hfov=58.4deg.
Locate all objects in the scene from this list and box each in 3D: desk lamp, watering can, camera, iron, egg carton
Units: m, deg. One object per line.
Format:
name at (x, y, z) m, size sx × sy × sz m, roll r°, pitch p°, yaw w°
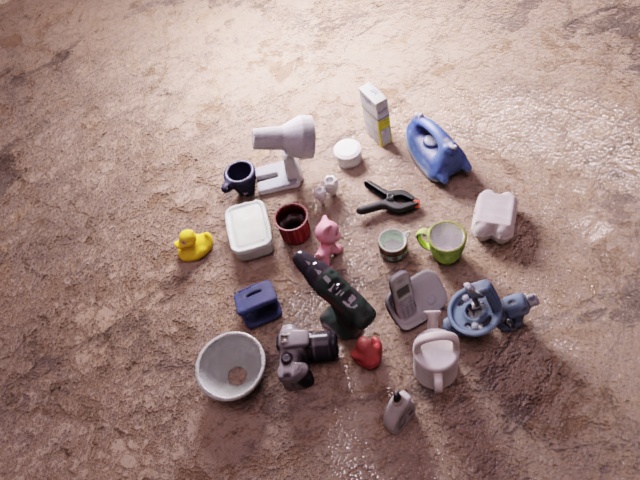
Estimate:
desk lamp at (-0.100, -0.243, 1.601) m, size 0.203 × 0.214 × 0.118 m, roll -14°, pitch 55°, yaw 0°
watering can at (0.246, 0.235, 1.233) m, size 0.101 × 0.194 × 0.172 m, roll -22°, pitch 56°, yaw -5°
camera at (-0.028, 0.259, 1.320) m, size 0.136 × 0.101 × 0.143 m, roll -6°, pitch 56°, yaw 6°
iron at (0.311, -0.282, 1.600) m, size 0.119 × 0.142 × 0.257 m, roll -28°, pitch 56°, yaw -9°
egg carton at (0.449, -0.062, 1.473) m, size 0.107 × 0.069 × 0.150 m, roll 9°, pitch 58°, yaw 15°

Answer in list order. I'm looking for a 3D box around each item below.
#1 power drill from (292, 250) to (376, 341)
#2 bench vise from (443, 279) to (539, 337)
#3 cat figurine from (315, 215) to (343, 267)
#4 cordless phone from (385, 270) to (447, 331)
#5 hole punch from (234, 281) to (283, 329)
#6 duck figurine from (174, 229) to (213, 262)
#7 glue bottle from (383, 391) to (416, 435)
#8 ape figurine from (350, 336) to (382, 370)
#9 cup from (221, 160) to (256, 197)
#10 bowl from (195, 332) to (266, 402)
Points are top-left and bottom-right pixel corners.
power drill at (0.034, 0.140, 1.324) m, size 0.229 × 0.209 × 0.076 m, roll 36°, pitch 69°, yaw 28°
bench vise at (0.373, 0.131, 1.265) m, size 0.207 × 0.220 × 0.121 m, roll -27°, pitch 56°, yaw -8°
cat figurine at (0.014, 0.005, 1.473) m, size 0.067 × 0.118 × 0.128 m, roll 13°, pitch 60°, yaw 18°
cordless phone at (0.220, 0.115, 1.324) m, size 0.148 × 0.185 × 0.094 m, roll -34°, pitch 57°, yaw -13°
hole punch at (-0.160, 0.151, 1.421) m, size 0.109 × 0.091 × 0.101 m, roll -23°, pitch 56°, yaw -6°
duck figurine at (-0.347, 0.003, 1.556) m, size 0.104 × 0.086 × 0.077 m, roll -29°, pitch 56°, yaw -10°
glue bottle at (0.163, 0.346, 1.186) m, size 0.078 × 0.173 × 0.037 m, roll -42°, pitch 60°, yaw -18°
ape figurine at (0.106, 0.251, 1.309) m, size 0.078 × 0.092 × 0.076 m, roll -15°, pitch 55°, yaw -1°
cup at (-0.229, -0.159, 1.639) m, size 0.091 × 0.095 × 0.118 m, roll 31°, pitch 66°, yaw 26°
bowl at (-0.201, 0.304, 1.336) m, size 0.167 × 0.075 × 0.167 m, roll -4°, pitch 56°, yaw 7°
